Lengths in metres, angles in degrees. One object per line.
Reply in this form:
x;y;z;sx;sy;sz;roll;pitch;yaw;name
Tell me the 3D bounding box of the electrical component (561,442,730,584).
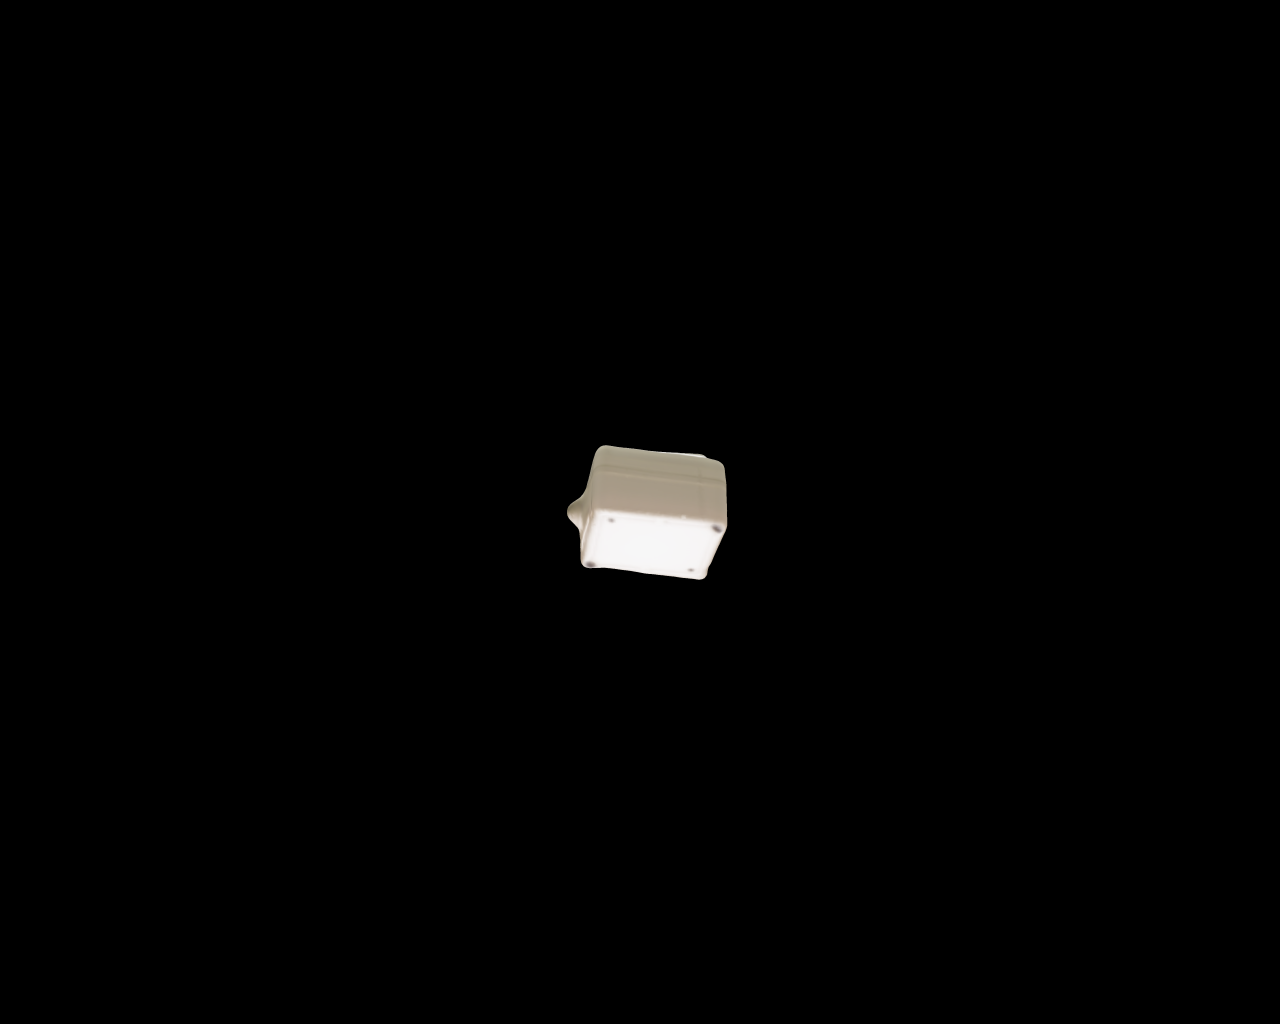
0.001;-0.003;0.650;0.096;0.061;0.061;7;-39;-9;electrical component
